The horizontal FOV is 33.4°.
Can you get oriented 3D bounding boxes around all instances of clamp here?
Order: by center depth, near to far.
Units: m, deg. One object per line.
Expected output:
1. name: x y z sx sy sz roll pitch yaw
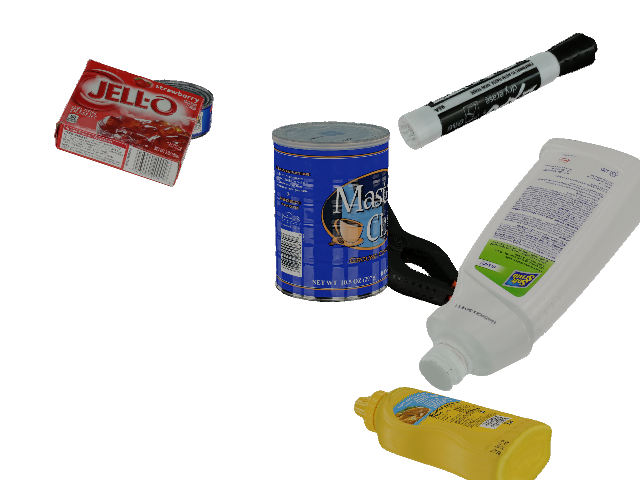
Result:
1. clamp: 0.075 0.014 1.244 0.164 0.036 0.210 -23 52 -40

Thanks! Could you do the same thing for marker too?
1. marker: 0.096 -0.080 0.563 0.121 0.020 0.020 -27 8 -17

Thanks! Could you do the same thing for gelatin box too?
1. gelatin box: -0.135 -0.085 0.758 0.089 0.073 0.030 19 -44 -7

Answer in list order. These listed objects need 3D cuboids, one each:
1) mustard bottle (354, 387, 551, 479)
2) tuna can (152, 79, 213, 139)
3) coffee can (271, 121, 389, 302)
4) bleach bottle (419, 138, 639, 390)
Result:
1. mustard bottle: 0.111 0.178 1.002 0.192 0.058 0.096 11 19 39
2. tuna can: -0.149 -0.128 1.050 0.086 0.034 0.086 5 27 -3
3. coffee can: 0.010 -0.028 0.945 0.103 0.140 0.103 0 16 0
4. bleach bottle: 0.154 0.020 0.823 0.103 0.068 0.250 19 50 40
